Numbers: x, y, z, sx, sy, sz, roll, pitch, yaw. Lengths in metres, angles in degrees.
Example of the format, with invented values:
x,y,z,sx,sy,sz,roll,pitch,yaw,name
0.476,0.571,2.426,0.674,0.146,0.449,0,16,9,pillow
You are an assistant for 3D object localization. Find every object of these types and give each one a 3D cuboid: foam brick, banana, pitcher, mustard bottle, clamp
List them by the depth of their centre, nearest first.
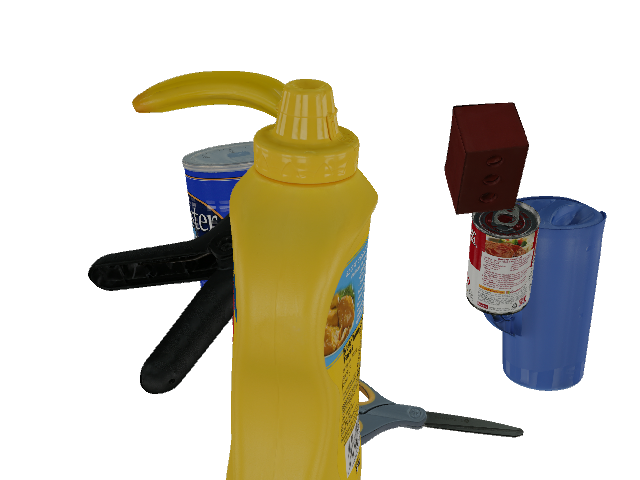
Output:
x,y,z,sx,sy,sz,roll,pitch,yaw,name
-0.008,0.028,0.441,0.058,0.192,0.096,8,25,11,mustard bottle
-0.054,0.023,0.652,0.171,0.120,0.039,-25,-40,-1,clamp
0.135,-0.068,0.877,0.053,0.051,0.078,-6,-39,-4,foam brick
-0.106,-0.156,1.157,0.198,0.037,0.069,9,46,18,banana
0.290,0.072,1.403,0.149,0.243,0.144,5,21,15,pitcher

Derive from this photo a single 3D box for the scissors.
x,y,z,sx,sy,sz,roll,pitch,yaw,name
0.069,0.166,0.931,0.202,0.016,0.096,18,42,13,scissors

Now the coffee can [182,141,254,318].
x,y,z,sx,sy,sz,roll,pitch,yaw,name
-0.065,-0.012,0.968,0.103,0.140,0.103,-6,15,1,coffee can

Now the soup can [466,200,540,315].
x,y,z,sx,sy,sz,roll,pitch,yaw,name
0.185,0.017,1.090,0.068,0.102,0.068,-1,36,0,soup can
